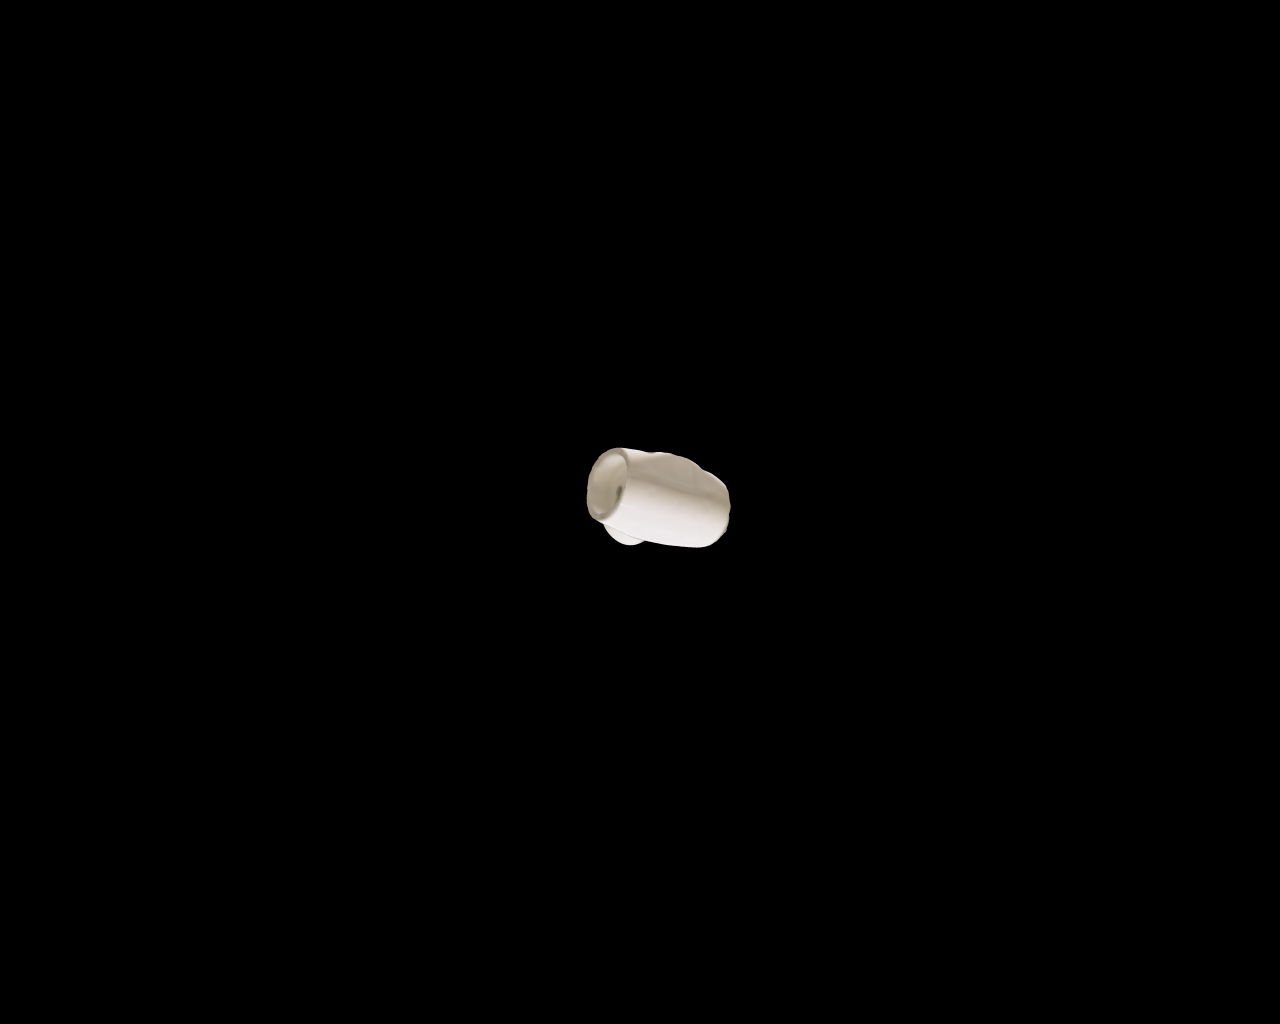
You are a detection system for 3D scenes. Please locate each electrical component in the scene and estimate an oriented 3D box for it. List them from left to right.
[{"bbox_3d":[0.001,-0.003,0.650,0.077,0.044,0.079,16,-27,-34],"label":"electrical component"}]
